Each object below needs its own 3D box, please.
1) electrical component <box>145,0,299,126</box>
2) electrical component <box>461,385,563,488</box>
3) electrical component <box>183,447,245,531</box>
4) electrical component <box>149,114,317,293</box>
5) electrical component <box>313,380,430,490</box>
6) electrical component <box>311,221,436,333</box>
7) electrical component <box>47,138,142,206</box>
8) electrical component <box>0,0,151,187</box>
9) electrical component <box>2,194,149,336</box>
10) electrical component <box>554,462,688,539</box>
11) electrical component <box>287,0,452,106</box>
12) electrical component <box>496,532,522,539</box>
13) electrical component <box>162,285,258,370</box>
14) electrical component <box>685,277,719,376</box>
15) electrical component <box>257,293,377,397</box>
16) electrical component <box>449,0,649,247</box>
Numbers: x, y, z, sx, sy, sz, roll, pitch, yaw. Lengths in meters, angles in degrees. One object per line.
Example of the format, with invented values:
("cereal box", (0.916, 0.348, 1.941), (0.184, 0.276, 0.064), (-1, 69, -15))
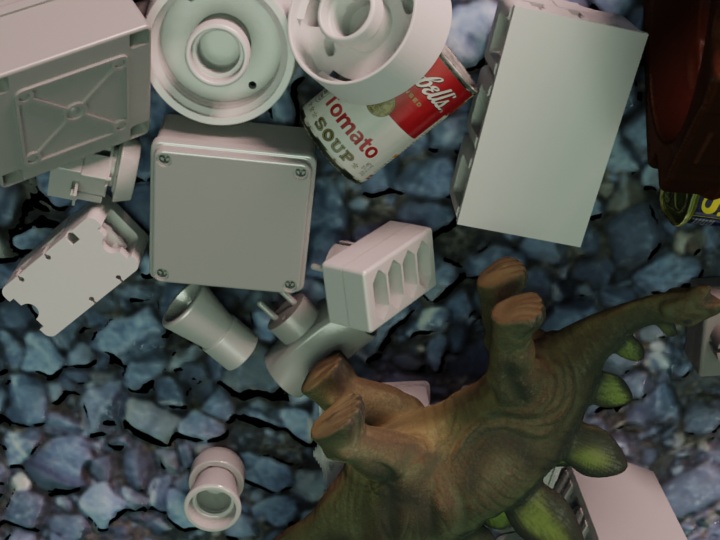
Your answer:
("electrical component", (-0.091, -0.147, 0.702), (0.108, 0.060, 0.108), (-1, 115, -2))
("electrical component", (0.118, 0.133, 0.836), (0.096, 0.061, 0.061), (11, 114, -7))
("electrical component", (-0.114, 0.172, 0.850), (0.045, 0.055, 0.045), (-1, 115, -1))
("electrical component", (-0.088, -0.045, 0.746), (0.109, 0.056, 0.108), (5, 122, -4))
("electrical component", (0.013, 0.138, 0.842), (0.100, 0.048, 0.099), (-3, 115, -1))
("electrical component", (0.000, 0.000, 0.770), (0.076, 0.083, 0.047), (12, 121, 35))
("electrical component", (-0.181, -0.073, 0.737), (0.055, 0.066, 0.048), (10, 149, -15))
("electrical component", (-0.189, -0.118, 0.668), (0.109, 0.056, 0.108), (-26, 158, -24))
("electrical component", (-0.201, -0.006, 0.766), (0.089, 0.055, 0.050), (-37, 111, 14))
("electrical component", (0.193, 0.206, 0.822), (0.089, 0.150, 0.061), (21, 111, -11))
("electrical component", (0.006, -0.153, 0.673), (0.099, 0.064, 0.099), (-4, 81, 28))
("electrical component", (0.162, 0.252, 0.893), (0.095, 0.059, 0.053), (-10, 114, 3))
("electrical component", (-0.109, 0.044, 0.801), (0.044, 0.044, 0.065), (-40, 114, 15))
("electrical component", (0.276, 0.050, 0.793), (0.047, 0.076, 0.065), (-3, 115, 0))
("electrical component", (-0.042, 0.044, 0.800), (0.077, 0.043, 0.079), (-40, 109, 15))
("electrical component", (0.123, -0.102, 0.728), (0.089, 0.061, 0.150), (10, 114, -6))
